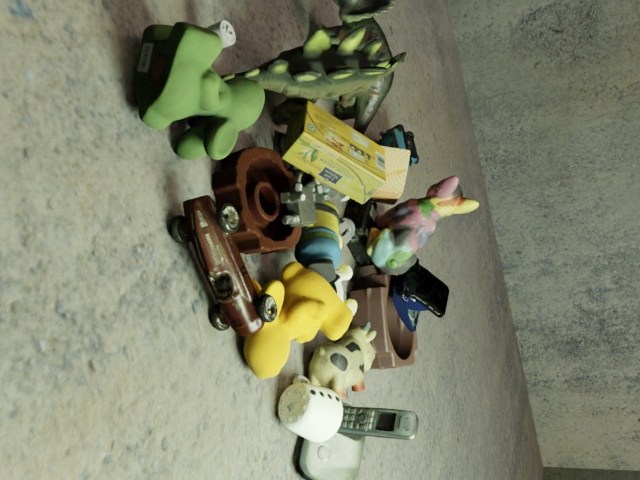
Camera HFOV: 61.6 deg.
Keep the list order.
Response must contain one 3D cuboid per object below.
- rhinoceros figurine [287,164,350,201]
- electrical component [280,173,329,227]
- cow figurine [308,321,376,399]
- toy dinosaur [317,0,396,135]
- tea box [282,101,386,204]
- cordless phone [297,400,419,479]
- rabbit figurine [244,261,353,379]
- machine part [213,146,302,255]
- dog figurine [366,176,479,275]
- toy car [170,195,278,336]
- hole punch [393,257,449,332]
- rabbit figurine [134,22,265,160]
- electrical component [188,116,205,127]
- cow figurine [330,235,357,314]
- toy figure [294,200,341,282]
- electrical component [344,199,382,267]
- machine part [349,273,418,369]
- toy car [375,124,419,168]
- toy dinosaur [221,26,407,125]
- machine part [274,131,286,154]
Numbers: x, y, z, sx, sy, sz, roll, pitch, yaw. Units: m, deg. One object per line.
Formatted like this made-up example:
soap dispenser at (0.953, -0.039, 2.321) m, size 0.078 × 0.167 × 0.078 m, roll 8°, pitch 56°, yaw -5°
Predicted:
rhinoceros figurine at (0.011, -0.110, 1.005) m, size 0.190 × 0.112 × 0.073 m, roll -8°, pitch 60°, yaw -50°
electrical component at (-0.026, -0.062, 0.858) m, size 0.102 × 0.045 × 0.078 m, roll 5°, pitch 74°, yaw -60°
cow figurine at (0.045, 0.216, 0.991) m, size 0.195 × 0.086 × 0.127 m, roll 9°, pitch 80°, yaw -62°
toy dinosaur at (0.091, -0.382, 1.154) m, size 0.131 × 0.192 × 0.404 m, roll -41°, pitch 116°, yaw -57°
tea box at (0.026, -0.146, 0.908) m, size 0.169 × 0.068 × 0.098 m, roll 28°, pitch 41°, yaw -20°
cordless phone at (0.067, 0.337, 0.878) m, size 0.147 × 0.184 × 0.088 m, roll -69°, pitch 144°, yaw -45°
rabbit figurine at (-0.052, 0.122, 0.806) m, size 0.173 × 0.122 × 0.162 m, roll -49°, pitch 123°, yaw -33°
machine part at (-0.095, -0.059, 0.838) m, size 0.179 × 0.056 × 0.179 m, roll 30°, pitch 55°, yaw -55°
dog figurine at (0.213, -0.038, 1.109) m, size 0.108 × 0.219 × 0.191 m, roll 46°, pitch 37°, yaw -14°
toy car at (-0.127, 0.040, 0.705) m, size 0.053 × 0.089 × 0.202 m, roll -56°, pitch 131°, yaw -57°
hole punch at (0.202, 0.119, 1.152) m, size 0.116 × 0.092 × 0.142 m, roll 41°, pitch 40°, yaw -7°
rabbit figurine at (-0.140, -0.182, 0.698) m, size 0.170 × 0.121 × 0.159 m, roll 10°, pitch 88°, yaw -46°
electrical component at (-0.156, -0.152, 0.787) m, size 0.094 × 0.021 × 0.063 m, roll -14°, pitch 94°, yaw -64°
cow figurine at (0.010, 0.068, 0.990) m, size 0.098 × 0.068 × 0.167 m, roll -1°, pitch 82°, yaw -57°
toy figure at (-0.002, 0.000, 0.927) m, size 0.180 × 0.089 × 0.082 m, roll -104°, pitch -151°, yaw -48°
electrical component at (0.100, -0.025, 1.199) m, size 0.114 × 0.058 × 0.134 m, roll 63°, pitch 32°, yaw -34°
machine part at (0.140, 0.178, 1.178) m, size 0.201 × 0.087 × 0.201 m, roll 17°, pitch 65°, yaw -60°
toy car at (0.189, -0.231, 1.386) m, size 0.161 × 0.103 × 0.109 m, roll -18°, pitch 95°, yaw -67°
toy dinosaur at (-0.016, -0.281, 0.910) m, size 0.471 × 0.198 × 0.105 m, roll -22°, pitch 91°, yaw -29°
machine part at (-0.029, -0.182, 0.997) m, size 0.139 × 0.084 × 0.039 m, roll -20°, pitch 138°, yaw -52°
